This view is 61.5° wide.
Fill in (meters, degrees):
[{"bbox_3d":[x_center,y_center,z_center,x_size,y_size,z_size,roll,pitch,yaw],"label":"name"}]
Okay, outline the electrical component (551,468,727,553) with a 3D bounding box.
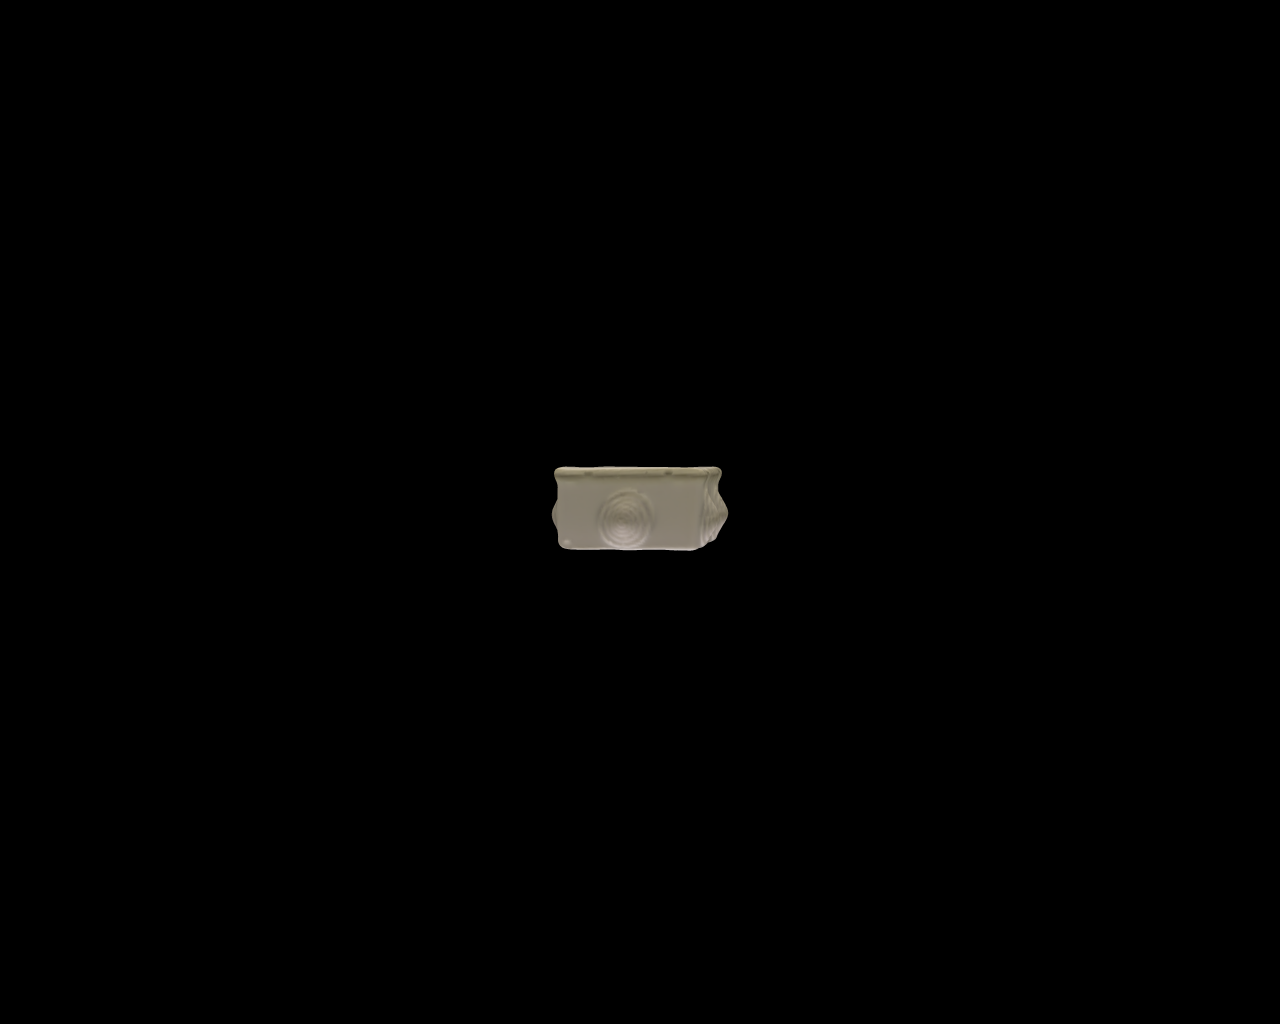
[{"bbox_3d":[0.001,-0.003,0.650,0.100,0.048,0.100,1,3,11],"label":"electrical component"}]
